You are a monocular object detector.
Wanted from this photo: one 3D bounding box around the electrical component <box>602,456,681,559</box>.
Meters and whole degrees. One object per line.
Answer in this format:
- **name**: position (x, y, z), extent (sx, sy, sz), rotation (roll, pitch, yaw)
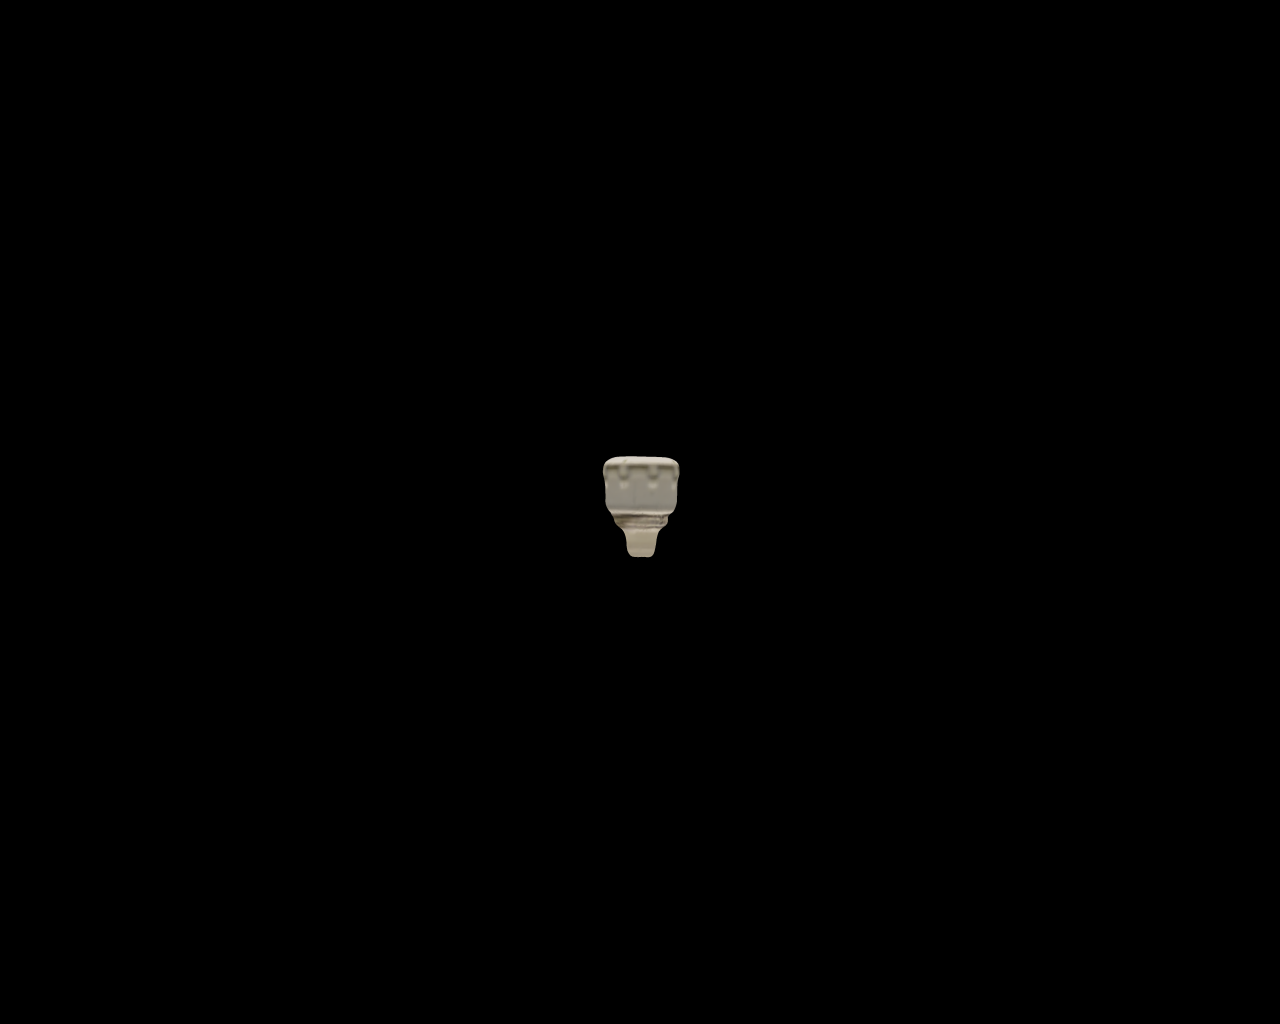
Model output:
- **electrical component**: position (0.001, -0.003, 0.650), extent (0.048, 0.062, 0.048), rotation (0, 0, 0)
